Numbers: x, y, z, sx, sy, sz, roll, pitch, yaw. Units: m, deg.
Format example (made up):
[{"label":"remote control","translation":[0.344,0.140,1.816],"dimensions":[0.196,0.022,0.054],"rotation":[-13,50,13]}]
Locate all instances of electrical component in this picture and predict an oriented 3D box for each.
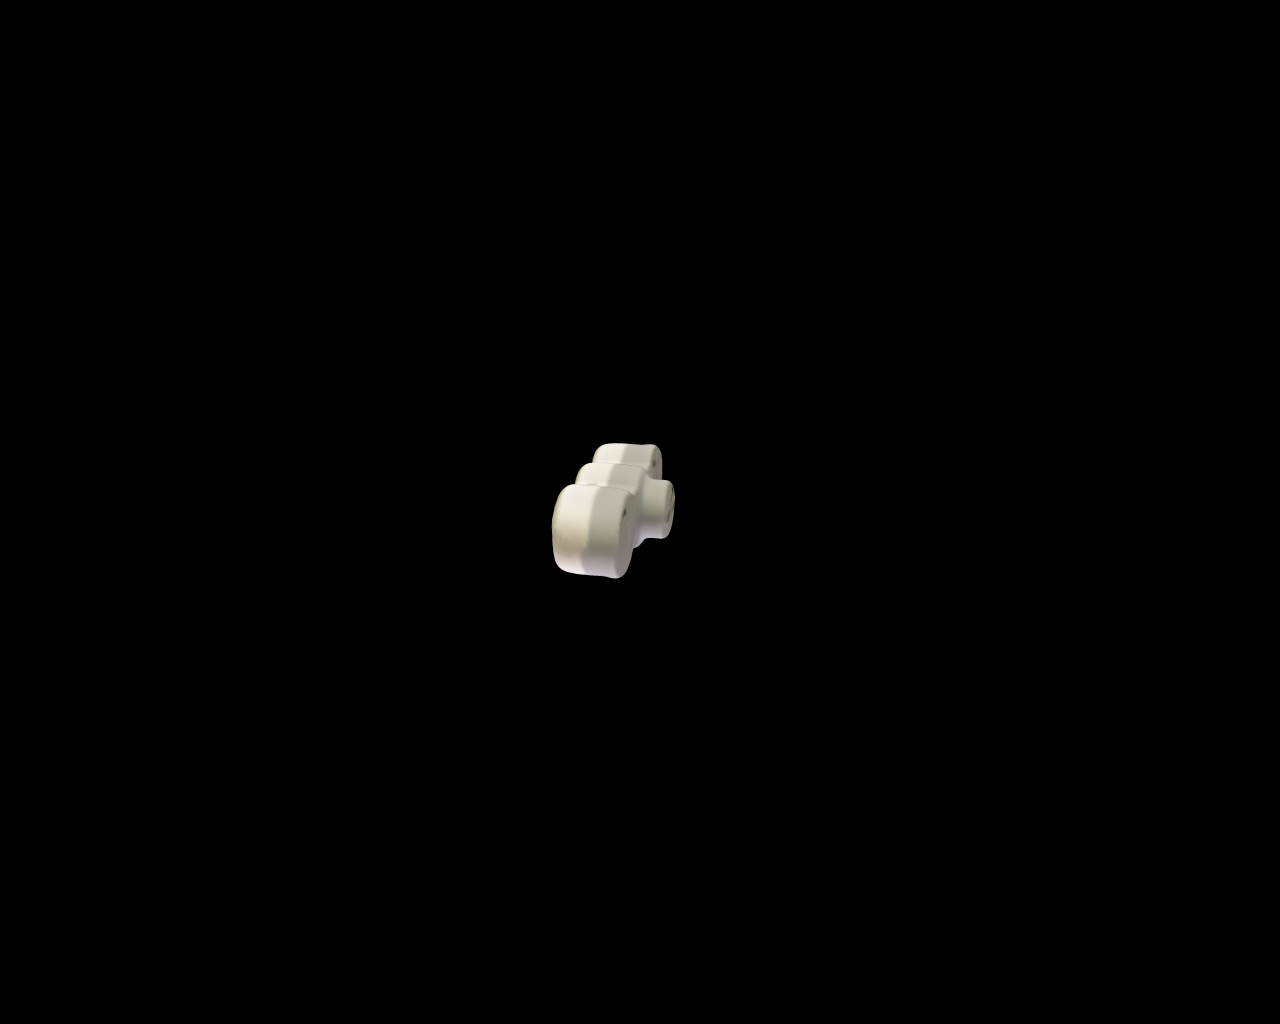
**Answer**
[{"label":"electrical component","translation":[0.001,-0.003,0.650],"dimensions":[0.074,0.052,0.138],"rotation":[4,21,11]}]
